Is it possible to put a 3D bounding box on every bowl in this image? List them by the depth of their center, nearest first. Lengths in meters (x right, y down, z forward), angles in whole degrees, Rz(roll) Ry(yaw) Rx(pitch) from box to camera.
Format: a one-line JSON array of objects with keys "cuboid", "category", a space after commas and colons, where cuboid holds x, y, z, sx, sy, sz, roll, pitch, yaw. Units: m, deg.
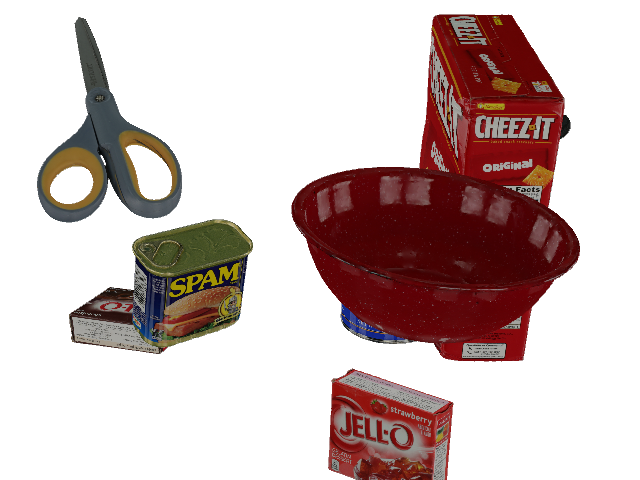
[{"cuboid": [0.061, 0.012, 0.607, 0.162, 0.055, 0.162, 6, 24, -3], "category": "bowl"}]

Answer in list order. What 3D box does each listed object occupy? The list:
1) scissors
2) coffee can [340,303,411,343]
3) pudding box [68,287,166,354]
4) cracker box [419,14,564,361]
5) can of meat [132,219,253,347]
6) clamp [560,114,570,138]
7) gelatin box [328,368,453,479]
[{"cuboid": [-0.158, -0.078, 0.694, 0.096, 0.016, 0.202, -23, 53, -22], "category": "scissors"}, {"cuboid": [0.070, 0.014, 1.038, 0.103, 0.140, 0.103, 0, 26, 0], "category": "coffee can"}, {"cuboid": [-0.207, 0.088, 1.185, 0.114, 0.039, 0.090, 4, 17, 19], "category": "pudding box"}, {"cuboid": [0.116, -0.041, 0.801, 0.072, 0.214, 0.164, -1, 31, -4], "category": "cracker box"}, {"cuboid": [-0.114, 0.038, 0.932, 0.101, 0.084, 0.057, -15, 41, -32], "category": "can of meat"}, {"cuboid": [0.193, -0.102, 1.168, 0.120, 0.039, 0.171, 22, 49, 18], "category": "clamp"}, {"cuboid": [0.048, 0.140, 0.764, 0.089, 0.073, 0.030, 14, 21, 33], "category": "gelatin box"}]
